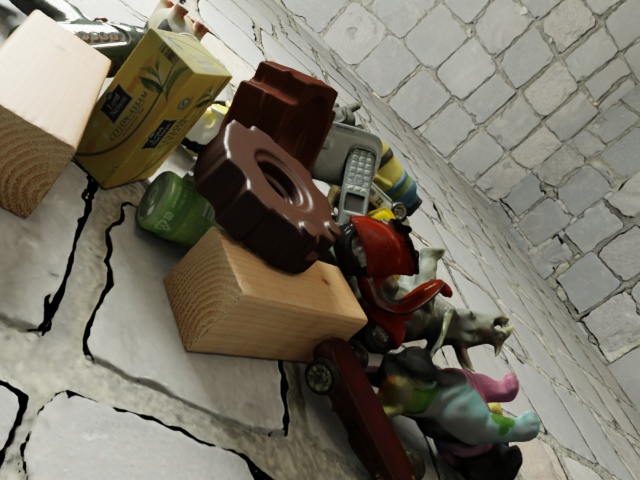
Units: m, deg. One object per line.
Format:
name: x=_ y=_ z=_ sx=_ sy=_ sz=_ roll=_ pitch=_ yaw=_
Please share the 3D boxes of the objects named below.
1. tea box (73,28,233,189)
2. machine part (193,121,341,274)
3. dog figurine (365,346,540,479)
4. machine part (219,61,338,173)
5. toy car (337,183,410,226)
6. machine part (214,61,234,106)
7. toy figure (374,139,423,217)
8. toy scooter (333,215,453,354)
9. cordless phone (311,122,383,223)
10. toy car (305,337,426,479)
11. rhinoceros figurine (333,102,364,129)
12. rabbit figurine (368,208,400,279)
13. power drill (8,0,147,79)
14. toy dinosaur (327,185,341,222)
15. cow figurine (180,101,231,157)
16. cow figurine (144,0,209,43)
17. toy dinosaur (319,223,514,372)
tea box: x=-0.187 y=-0.142 z=0.593 sx=0.068 sy=0.169 sz=0.098 roll=47 pitch=22 yaw=-1
machine part: x=-0.054 y=-0.050 z=0.583 sx=0.179 sy=0.056 sz=0.179 roll=40 pitch=23 yaw=-21
dog figurine: x=0.148 y=0.225 z=0.693 sx=0.219 sy=0.191 sz=0.108 roll=9 pitch=30 yaw=-2
machine part: x=-0.066 y=-0.147 z=0.782 sx=0.087 sy=0.201 sz=0.201 roll=29 pitch=18 yaw=12
toy car: x=0.094 y=-0.084 z=1.028 sx=0.201 sy=0.056 sz=0.074 roll=40 pitch=-9 yaw=-23
machine part: x=-0.185 y=-0.242 z=0.908 sx=0.079 sy=0.079 sz=0.243 roll=29 pitch=27 yaw=-39
toy figure: x=0.139 y=-0.129 z=1.099 sx=0.180 sy=0.089 sz=0.082 roll=39 pitch=-14 yaw=-20
toy scooter: x=0.098 y=0.046 z=0.691 sx=0.075 sy=0.135 sz=0.183 roll=-158 pitch=-129 yaw=-79
cordless phone: x=0.022 y=-0.100 z=0.898 sx=0.147 sy=0.088 sz=0.184 roll=13 pitch=69 yaw=-11
toy car: x=0.048 y=0.202 z=0.584 sx=0.202 sy=0.053 sz=0.089 roll=63 pitch=26 yaw=8
rhinoceros figurine: x=0.012 y=-0.267 z=1.222 sx=0.112 sy=0.191 sz=0.073 roll=-27 pitch=115 yaw=-36
rabbit figurine: x=0.108 y=0.036 z=0.965 sx=0.173 sy=0.122 sz=0.162 roll=62 pitch=12 yaw=0
power drill: x=-0.314 y=-0.286 z=0.690 sx=0.207 sy=0.086 sz=0.232 roll=49 pitch=40 yaw=2
toy dinosaur: x=0.085 y=-0.127 z=1.186 sx=0.198 sy=0.105 sz=0.471 roll=53 pitch=32 yaw=3
cow figurine: x=-0.200 y=-0.181 z=0.771 sx=0.167 sy=0.098 sz=0.068 roll=28 pitch=27 yaw=3
cow figurine: x=-0.250 y=-0.326 z=0.900 sx=0.085 sy=0.127 sz=0.195 roll=29 pitch=13 yaw=-41
toy dinosaur: x=0.091 y=0.087 z=0.786 sx=0.404 sy=0.131 sz=0.192 roll=18 pitch=68 yaw=-26
